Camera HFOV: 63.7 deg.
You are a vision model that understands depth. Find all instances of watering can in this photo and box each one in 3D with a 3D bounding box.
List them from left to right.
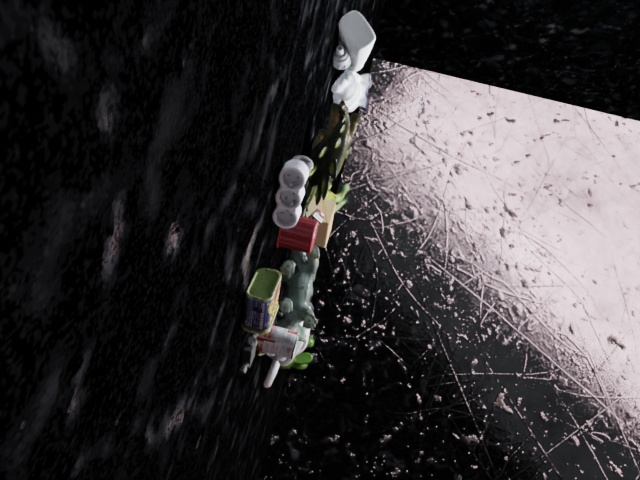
[{"bbox_3d":[-0.109,0.339,1.759,0.340,0.103,0.230,-56,-164,36],"label":"watering can"}]

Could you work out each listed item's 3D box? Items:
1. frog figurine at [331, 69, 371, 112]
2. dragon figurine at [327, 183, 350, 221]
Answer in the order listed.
[{"bbox_3d":[0.075,-0.456,1.566,0.160,0.124,0.134,-14,137,-45],"label":"frog figurine"},{"bbox_3d":[0.006,-0.104,2.058,0.247,0.123,0.400,-53,162,-34],"label":"dragon figurine"}]
